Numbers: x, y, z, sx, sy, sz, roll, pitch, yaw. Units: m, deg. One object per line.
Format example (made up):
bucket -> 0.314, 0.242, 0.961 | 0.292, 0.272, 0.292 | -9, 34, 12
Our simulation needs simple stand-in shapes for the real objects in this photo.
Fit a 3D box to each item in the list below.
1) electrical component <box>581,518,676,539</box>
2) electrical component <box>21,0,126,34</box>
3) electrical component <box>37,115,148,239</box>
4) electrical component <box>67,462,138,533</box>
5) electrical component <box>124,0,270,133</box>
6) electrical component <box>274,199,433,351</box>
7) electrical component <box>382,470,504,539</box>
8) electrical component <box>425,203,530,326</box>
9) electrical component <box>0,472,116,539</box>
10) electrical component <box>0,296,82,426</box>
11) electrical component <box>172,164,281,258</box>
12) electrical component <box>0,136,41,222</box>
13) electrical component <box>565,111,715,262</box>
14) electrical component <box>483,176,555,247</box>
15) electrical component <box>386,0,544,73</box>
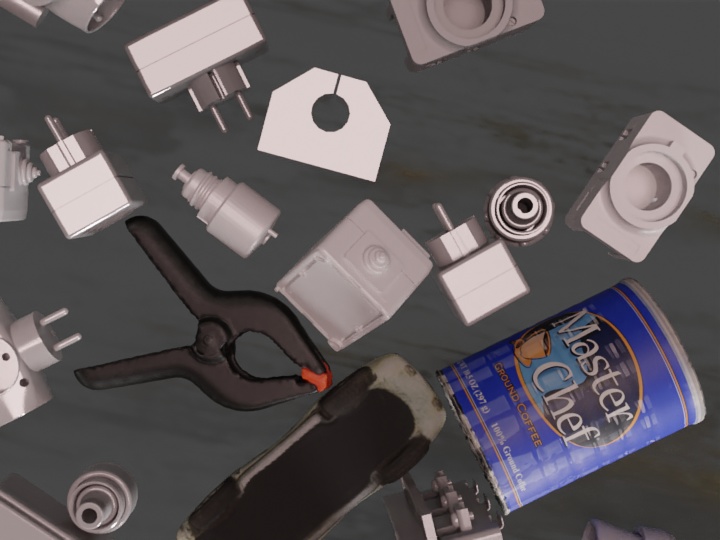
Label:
electrical component -> 0.182, 0.195, 0.730 | 0.055, 0.045, 0.045 | 9, 93, -3
electrical component -> -0.195, -0.188, 0.677 | 0.077, 0.079, 0.043 | 42, 117, -4
electrical component -> -0.180, -0.065, 0.691 | 0.047, 0.065, 0.076 | -29, 94, 0
electrical component -> -0.171, 0.152, 0.707 | 0.043, 0.062, 0.043 | 0, 94, -2
electrical component -> -0.096, -0.127, 0.699 | 0.083, 0.047, 0.075 | -27, 94, 0
electrical component -> 0.000, 0.000, 0.683 | 0.061, 0.096, 0.061 | 45, 60, -4
electrical component -> 0.056, 0.173, 0.686 | 0.063, 0.121, 0.078 | -14, 94, -4
electrical component -> 0.068, -0.010, 0.703 | 0.047, 0.065, 0.076 | -29, 94, 0
electrical component -> -0.223, 0.210, 0.711 | 0.109, 0.056, 0.108 | 35, 92, -4
electrical component -> -0.223, 0.052, 0.707 | 0.079, 0.044, 0.077 | -27, 94, 0
electrical component -> -0.089, -0.042, 0.708 | 0.078, 0.040, 0.040 | 37, 92, -3
electrical component -> -0.254, -0.056, 0.691 | 0.096, 0.061, 0.061 | 3, 94, -2
electrical component -> 0.184, -0.055, 0.709 | 0.050, 0.055, 0.089 | 34, 92, -4
electrical component -> 0.106, -0.040, 0.703 | 0.048, 0.062, 0.048 | 0, 89, 4
electrical component -> 0.067, -0.168, 0.698 | 0.089, 0.055, 0.050 | -21, 94, 0
